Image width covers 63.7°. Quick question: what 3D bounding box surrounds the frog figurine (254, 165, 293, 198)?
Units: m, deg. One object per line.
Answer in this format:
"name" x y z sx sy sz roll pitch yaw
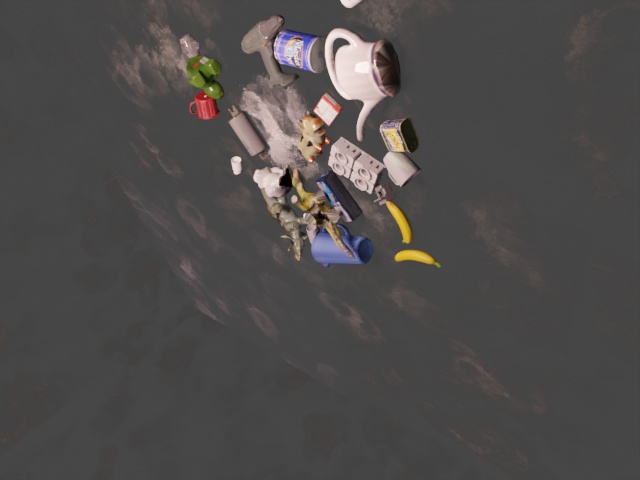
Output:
"frog figurine" -0.193 -0.234 2.081 0.159 0.140 0.121 -5 -25 31

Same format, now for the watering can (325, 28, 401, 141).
"watering can" 0.132 -0.433 1.452 0.225 0.341 0.106 10 45 44

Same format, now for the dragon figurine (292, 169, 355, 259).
"dragon figurine" 0.006 -0.101 2.010 0.122 0.410 0.243 -34 1 5
